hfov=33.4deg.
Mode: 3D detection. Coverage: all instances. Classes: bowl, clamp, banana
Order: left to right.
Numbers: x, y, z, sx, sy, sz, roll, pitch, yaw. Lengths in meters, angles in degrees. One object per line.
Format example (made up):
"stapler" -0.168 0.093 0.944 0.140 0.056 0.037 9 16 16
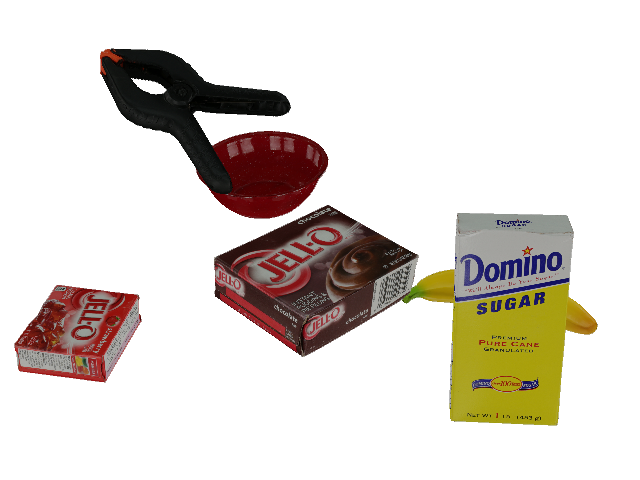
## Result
"clamp" -0.114 -0.125 0.949 0.120 0.171 0.039 -46 -9 -37
"bowl" -0.071 -0.074 1.314 0.162 0.055 0.162 -2 34 1
"banana" 0.186 0.061 1.105 0.198 0.037 0.069 7 40 12

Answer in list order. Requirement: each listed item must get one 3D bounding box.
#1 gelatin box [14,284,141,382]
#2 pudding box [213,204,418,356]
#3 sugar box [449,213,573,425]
"gelatin box" -0.193 0.073 0.858 0.073 0.030 0.089 7 32 9
"pudding box" -0.003 0.024 0.732 0.090 0.039 0.113 31 40 34
"sugar box" 0.156 0.066 0.886 0.093 0.176 0.048 1 23 5
